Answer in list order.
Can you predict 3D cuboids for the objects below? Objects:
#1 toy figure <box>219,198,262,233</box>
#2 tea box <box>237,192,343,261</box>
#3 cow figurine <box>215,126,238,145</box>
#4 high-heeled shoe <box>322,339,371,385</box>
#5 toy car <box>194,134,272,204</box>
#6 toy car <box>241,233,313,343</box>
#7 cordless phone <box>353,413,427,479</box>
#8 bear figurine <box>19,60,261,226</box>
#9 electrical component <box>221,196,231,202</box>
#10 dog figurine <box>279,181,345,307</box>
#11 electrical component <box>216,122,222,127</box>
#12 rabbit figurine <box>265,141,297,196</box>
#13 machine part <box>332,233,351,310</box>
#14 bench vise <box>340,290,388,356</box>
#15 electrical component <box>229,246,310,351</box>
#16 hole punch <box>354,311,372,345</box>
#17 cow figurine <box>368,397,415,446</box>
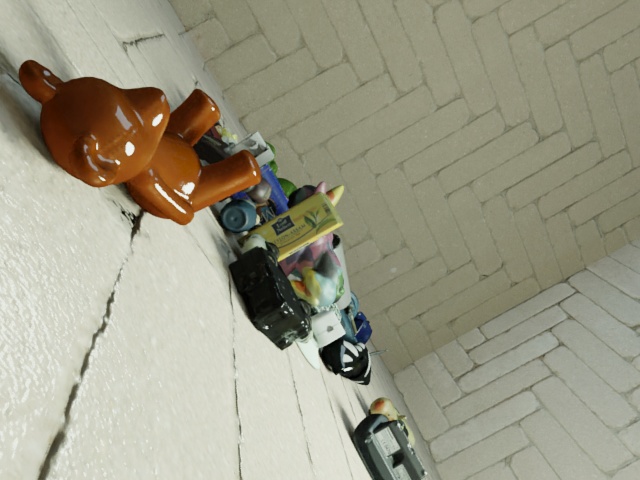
[{"bbox_3d":[-0.131,-0.041,0.917,0.064,0.058,0.154,40,6,-3],"label":"toy figure"},{"bbox_3d":[-0.049,-0.015,0.952,0.068,0.170,0.098,61,9,2],"label":"tea box"},{"bbox_3d":[-0.203,-0.182,1.134,0.167,0.068,0.098,8,58,-86],"label":"cow figurine"},{"bbox_3d":[0.074,0.290,1.193,0.248,0.086,0.145,54,8,-34],"label":"high-heeled shoe"},{"bbox_3d":[-0.159,-0.130,0.886,0.202,0.053,0.089,39,3,18],"label":"toy car"},{"bbox_3d":[-0.067,0.081,0.883,0.201,0.056,0.073,62,4,-13],"label":"toy car"},{"bbox_3d":[0.116,0.394,1.007,0.146,0.089,0.184,60,-9,7],"label":"cordless phone"},{"bbox_3d":[-0.142,-0.088,0.454,0.120,0.132,0.195,54,-6,14],"label":"bear figurine"},{"bbox_3d":[-0.186,-0.101,0.977,0.063,0.021,0.094,60,3,-8],"label":"electrical component"},{"bbox_3d":[-0.002,-0.003,1.048,0.192,0.219,0.108,34,18,30],"label":"dog figurine"},{"bbox_3d":[-0.257,-0.267,1.200,0.075,0.048,0.119,60,0,0],"label":"electrical component"},{"bbox_3d":[-0.136,-0.137,1.313,0.170,0.121,0.159,38,-22,-16],"label":"rabbit figurine"},{"bbox_3d":[0.021,0.073,1.191,0.079,0.079,0.242,-117,-167,-54],"label":"machine part"},{"bbox_3d":[0.055,0.194,1.382,0.223,0.129,0.241,54,14,-24],"label":"bench vise"},{"bbox_3d":[-0.074,0.076,0.772,0.134,0.058,0.114,63,1,35],"label":"electrical component"},{"bbox_3d":[0.088,0.263,1.493,0.142,0.116,0.092,57,12,-54],"label":"hole punch"},{"bbox_3d":[0.176,0.458,1.323,0.194,0.085,0.127,60,-4,-31],"label":"cow figurine"}]
